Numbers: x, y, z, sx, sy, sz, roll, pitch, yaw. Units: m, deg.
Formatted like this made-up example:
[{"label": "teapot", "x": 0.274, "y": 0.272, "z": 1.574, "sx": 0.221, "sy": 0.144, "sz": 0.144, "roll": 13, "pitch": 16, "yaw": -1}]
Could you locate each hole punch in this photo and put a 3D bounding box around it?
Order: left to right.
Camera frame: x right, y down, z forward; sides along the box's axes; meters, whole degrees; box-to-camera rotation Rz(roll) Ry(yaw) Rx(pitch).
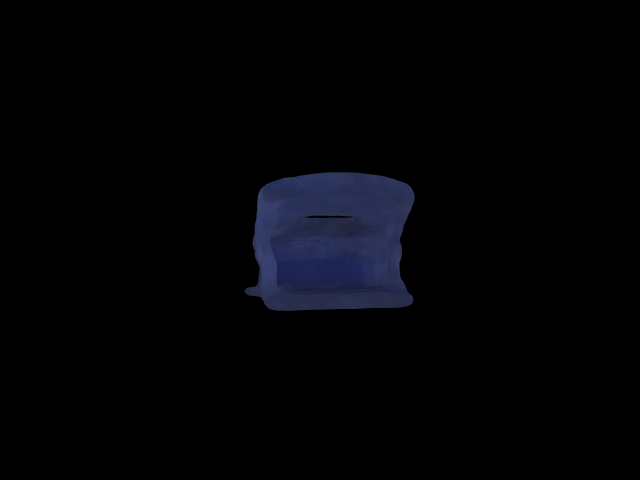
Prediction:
[{"label": "hole punch", "x": 0.004, "y": 0.001, "z": 0.400, "sx": 0.109, "sy": 0.091, "sz": 0.101, "roll": 0, "pitch": 2, "yaw": -11}]
